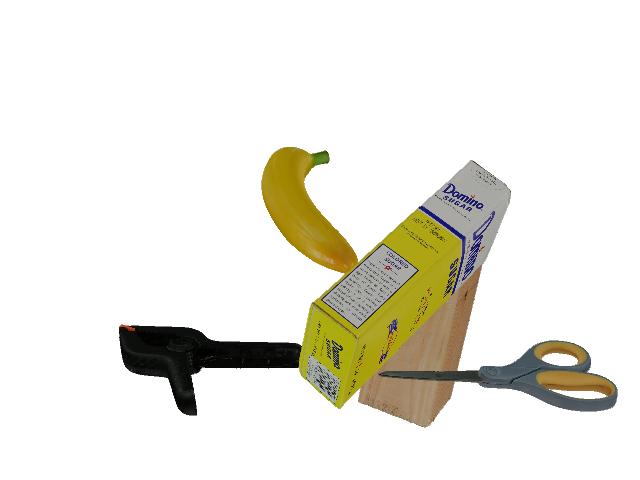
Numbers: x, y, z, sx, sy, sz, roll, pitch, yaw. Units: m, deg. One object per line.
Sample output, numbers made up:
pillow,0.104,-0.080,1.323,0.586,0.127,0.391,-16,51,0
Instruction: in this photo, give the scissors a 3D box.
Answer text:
scissors,0.155,0.108,0.925,0.202,0.016,0.096,10,29,6

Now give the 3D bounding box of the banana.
banana,-0.015,-0.035,0.918,0.069,0.037,0.198,-3,34,-6

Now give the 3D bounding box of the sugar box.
sugar box,0.060,0.029,0.738,0.176,0.048,0.093,-39,-23,-30

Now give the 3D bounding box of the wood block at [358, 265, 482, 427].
wood block,0.115,0.092,1.211,0.090,0.206,0.090,18,24,20

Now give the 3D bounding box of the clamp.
clamp,-0.142,0.123,1.088,0.210,0.036,0.164,9,18,34
